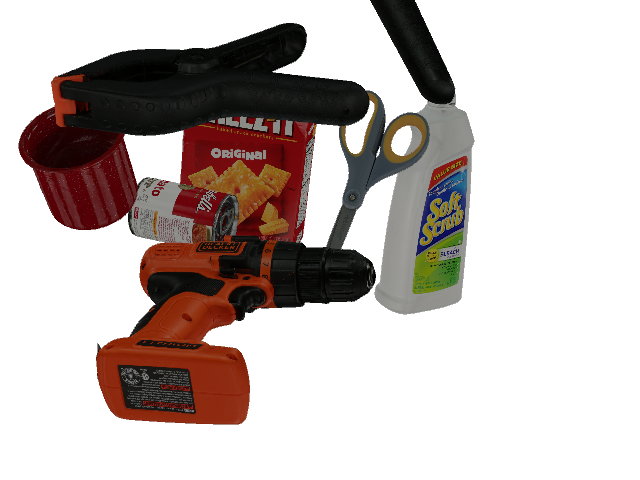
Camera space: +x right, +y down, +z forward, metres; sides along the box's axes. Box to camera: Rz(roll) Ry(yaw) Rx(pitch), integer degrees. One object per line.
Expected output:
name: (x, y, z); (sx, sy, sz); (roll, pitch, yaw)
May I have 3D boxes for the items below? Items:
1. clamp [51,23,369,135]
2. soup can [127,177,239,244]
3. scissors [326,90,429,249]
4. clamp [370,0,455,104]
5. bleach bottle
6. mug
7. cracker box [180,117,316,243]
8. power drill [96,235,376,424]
clamp: (-0.067, -0.094, 0.617); (0.171, 0.039, 0.120); (-3, 25, -11)
soup can: (-0.147, -0.026, 1.151); (0.102, 0.068, 0.068); (12, 3, 15)
scissors: (0.051, -0.045, 1.007); (0.096, 0.202, 0.016); (4, -13, 8)
clamp: (0.037, -0.199, 0.741); (0.209, 0.164, 0.036); (26, -25, -14)
bleach bottle: (0.119, -0.048, 1.194); (0.102, 0.251, 0.068); (-9, 24, -28)
mug: (-0.210, -0.072, 0.952); (0.093, 0.117, 0.081); (-8, -43, 0)
cracker box: (-0.096, -0.104, 1.396); (0.164, 0.214, 0.072); (10, 22, 7)
power drill: (-0.063, 0.056, 0.761); (0.184, 0.057, 0.187); (-1, 25, 14)
